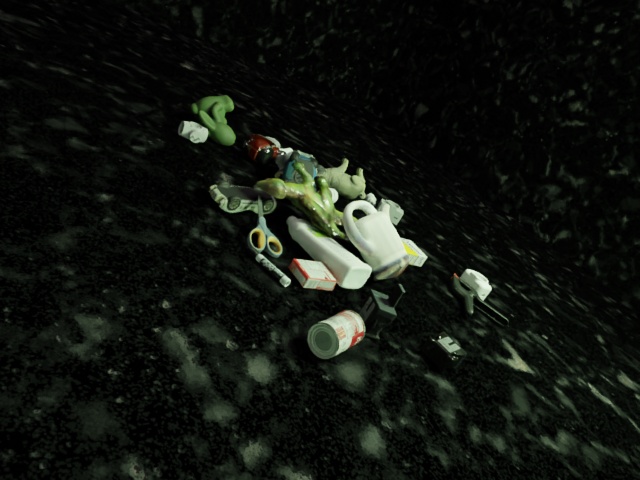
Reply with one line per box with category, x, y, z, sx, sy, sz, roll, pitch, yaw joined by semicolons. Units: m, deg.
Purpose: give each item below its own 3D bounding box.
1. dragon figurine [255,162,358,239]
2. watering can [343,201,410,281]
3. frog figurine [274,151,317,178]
dragon figurine;0.004;-0.069;1.379;0.407;0.121;0.248;30;22;-25
watering can;0.167;-0.009;1.386;0.226;0.103;0.349;62;27;8
frog figurine;-0.076;-0.245;1.668;0.137;0.120;0.163;9;35;-3
